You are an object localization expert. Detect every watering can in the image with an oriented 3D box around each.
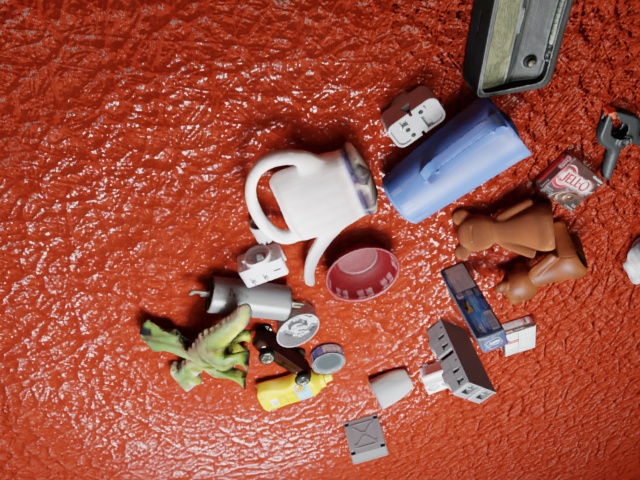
[{"bbox_3d":[0.003,-0.048,0.945,0.224,0.106,0.340,-22,137,6],"label":"watering can"}]

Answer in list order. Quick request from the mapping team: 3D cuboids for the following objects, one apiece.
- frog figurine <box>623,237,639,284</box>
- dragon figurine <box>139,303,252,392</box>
[{"bbox_3d":[0.806,0.047,1.250,0.137,0.124,0.158,-33,167,4],"label":"frog figurine"},{"bbox_3d":[-0.263,0.221,1.088,0.243,0.125,0.400,8,138,-3],"label":"dragon figurine"}]
